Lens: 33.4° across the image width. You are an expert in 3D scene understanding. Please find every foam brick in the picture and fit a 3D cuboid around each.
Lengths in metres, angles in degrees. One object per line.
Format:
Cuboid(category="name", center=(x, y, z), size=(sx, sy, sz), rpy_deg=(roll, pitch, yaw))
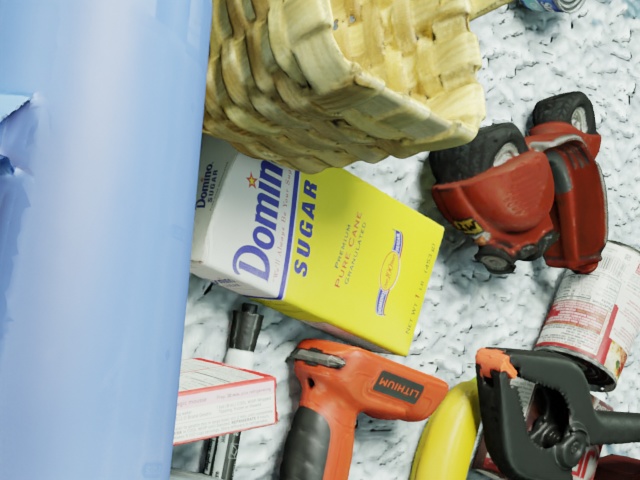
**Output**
Cuboid(category="foam brick", center=(0.247, 0.221, 0.878), size=(0.051, 0.053, 0.078), rpy_deg=(-3, 94, -42))

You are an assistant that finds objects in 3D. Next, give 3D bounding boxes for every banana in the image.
Cuboid(category="banana", center=(0.089, 0.184, 0.747), size=(0.069, 0.037, 0.198), rpy_deg=(21, 79, -40))

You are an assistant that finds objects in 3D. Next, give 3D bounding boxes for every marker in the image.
Cuboid(category="marker", center=(-0.052, 0.097, 0.631), size=(0.020, 0.020, 0.121), rpy_deg=(16, 82, -41))

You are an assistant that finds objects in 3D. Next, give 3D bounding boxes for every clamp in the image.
Cuboid(category="clamp", center=(0.168, 0.154, 0.762), size=(0.209, 0.036, 0.164), rpy_deg=(42, 73, -32))

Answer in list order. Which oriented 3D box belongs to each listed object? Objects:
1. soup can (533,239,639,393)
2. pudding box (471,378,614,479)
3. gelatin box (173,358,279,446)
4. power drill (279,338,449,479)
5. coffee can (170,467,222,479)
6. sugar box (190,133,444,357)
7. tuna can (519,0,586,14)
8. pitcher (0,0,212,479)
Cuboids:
Cuboid(category="soup can", center=(0.214, 0.058, 0.829), size=(0.068, 0.069, 0.102), rpy_deg=(41, 65, -35))
Cuboid(category="pudding box", center=(0.173, 0.152, 0.817), size=(0.113, 0.039, 0.090), rpy_deg=(30, 74, -37))
Cuboid(category="gelatin box", center=(-0.079, 0.087, 0.571), size=(0.089, 0.073, 0.030), rpy_deg=(-5, 96, -41))
Cuboid(category="power drill", center=(0.021, 0.168, 0.673), size=(0.184, 0.057, 0.187), rpy_deg=(27, 75, -40))
Cuboid(category="coffee can", center=(-0.085, 0.193, 0.552), size=(0.102, 0.103, 0.140), rpy_deg=(20, 80, -40))
Cuboid(category="sugar box", center=(-0.004, 0.001, 0.650), size=(0.176, 0.048, 0.093), rpy_deg=(27, 74, -40))
Cuboid(category="tuna can", center=(0.174, -0.212, 0.790), size=(0.085, 0.034, 0.086), rpy_deg=(-21, 117, -50))
Cuboid(category="pitcher", center=(-0.112, 0.001, 0.418), size=(0.144, 0.149, 0.243), rpy_deg=(13, 79, -36))
